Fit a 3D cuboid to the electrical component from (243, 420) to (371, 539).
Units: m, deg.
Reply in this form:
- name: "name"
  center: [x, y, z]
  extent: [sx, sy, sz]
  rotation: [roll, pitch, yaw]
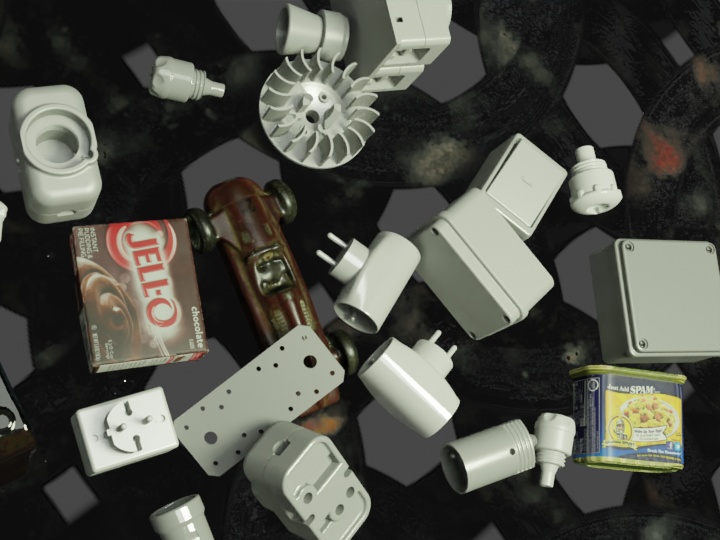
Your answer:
- name: "electrical component"
  center: [-0.043, 0.162, 0.817]
  extent: [0.053, 0.059, 0.095]
  rotation: [-49, 128, -25]

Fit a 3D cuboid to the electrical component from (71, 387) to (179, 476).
- name: "electrical component"
  center: [-0.169, 0.116, 0.785]
  extent: [0.066, 0.077, 0.047]
  rotation: [-15, 81, -24]

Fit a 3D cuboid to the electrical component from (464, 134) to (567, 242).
- name: "electrical component"
  center: [0.133, -0.065, 0.963]
  extent: [0.062, 0.061, 0.096]
  rotation: [37, 65, -8]

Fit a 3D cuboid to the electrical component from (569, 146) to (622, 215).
- name: "electrical component"
  center: [0.217, -0.086, 1.012]
  extent: [0.048, 0.048, 0.062]
  rotation: [-1, 69, -21]

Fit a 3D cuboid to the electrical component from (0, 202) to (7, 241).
- name: "electrical component"
  center: [-0.289, -0.024, 0.797]
  extent: [0.048, 0.048, 0.062]
  rotation: [5, 80, -20]

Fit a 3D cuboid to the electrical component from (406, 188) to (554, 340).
- name: "electrical component"
  center: [0.099, -0.003, 0.923]
  extent: [0.057, 0.078, 0.113]
  rotation: [-40, 92, -29]

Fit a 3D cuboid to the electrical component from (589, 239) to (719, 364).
- name: "electrical component"
  center: [0.277, 0.030, 0.994]
  extent: [0.109, 0.056, 0.108]
  rotation: [1, 75, -21]

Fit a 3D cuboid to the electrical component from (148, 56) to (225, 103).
- name: "electrical component"
  center: [-0.144, -0.156, 0.896]
  extent: [0.061, 0.035, 0.035]
  rotation: [10, 72, -21]

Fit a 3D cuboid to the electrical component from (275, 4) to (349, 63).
- name: "electrical component"
  center: [-0.042, -0.207, 0.944]
  extent: [0.055, 0.045, 0.045]
  rotation: [5, 73, -20]

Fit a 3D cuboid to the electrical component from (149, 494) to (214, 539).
- name: "electrical component"
  center: [-0.130, 0.196, 0.799]
  extent: [0.040, 0.040, 0.046]
  rotation: [-24, 91, -25]

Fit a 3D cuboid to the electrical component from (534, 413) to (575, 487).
- name: "electrical component"
  center: [0.165, 0.156, 0.928]
  extent: [0.035, 0.035, 0.061]
  rotation: [18, 72, -16]

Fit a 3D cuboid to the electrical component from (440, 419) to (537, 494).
- name: "electrical component"
  center: [0.113, 0.154, 0.903]
  extent: [0.081, 0.043, 0.043]
  rotation: [-15, 81, -24]

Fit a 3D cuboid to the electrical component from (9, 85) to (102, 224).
- name: "electrical component"
  center: [-0.235, -0.091, 0.828]
  extent: [0.054, 0.059, 0.095]
  rotation: [-11, 79, -23]

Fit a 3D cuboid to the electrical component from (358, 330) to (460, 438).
- name: "electrical component"
  center: [0.051, 0.085, 0.898]
  extent: [0.077, 0.043, 0.079]
  rotation: [44, 65, -5]

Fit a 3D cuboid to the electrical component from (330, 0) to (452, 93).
- name: "electrical component"
  center: [0.018, -0.263, 0.950]
  extent: [0.060, 0.105, 0.186]
  rotation: [-9, 79, -23]

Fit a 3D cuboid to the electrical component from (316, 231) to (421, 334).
- name: "electrical component"
  center: [0.000, 0.000, 0.902]
  extent: [0.079, 0.044, 0.077]
  rotation: [36, 65, -8]
